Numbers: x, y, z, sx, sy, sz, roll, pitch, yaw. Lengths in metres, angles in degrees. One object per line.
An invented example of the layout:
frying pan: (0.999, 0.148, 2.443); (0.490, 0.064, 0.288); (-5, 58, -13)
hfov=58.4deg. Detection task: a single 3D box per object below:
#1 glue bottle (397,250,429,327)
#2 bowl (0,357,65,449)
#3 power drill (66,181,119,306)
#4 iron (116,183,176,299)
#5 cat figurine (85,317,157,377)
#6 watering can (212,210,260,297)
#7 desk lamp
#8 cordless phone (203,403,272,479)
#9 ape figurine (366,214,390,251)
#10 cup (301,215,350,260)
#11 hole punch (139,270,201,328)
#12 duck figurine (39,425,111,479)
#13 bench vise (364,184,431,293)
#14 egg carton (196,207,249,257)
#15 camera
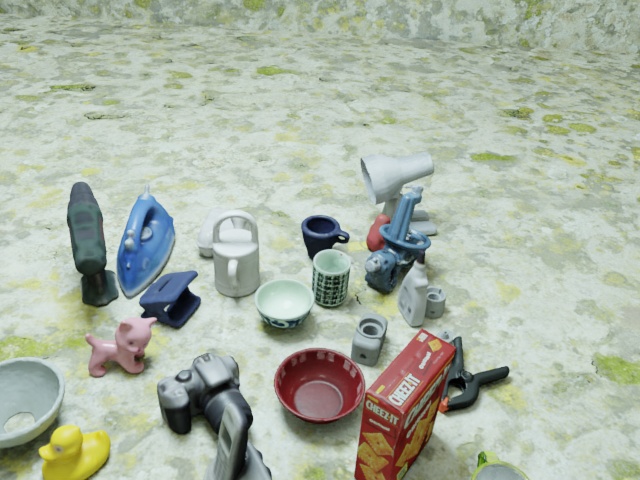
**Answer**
glue bottle: (0.197, 0.092, 1.173); (0.037, 0.173, 0.078); (-8, 38, -16)
bowl: (-0.498, 0.277, 0.935); (0.167, 0.075, 0.167); (3, 37, -2)
power drill: (-0.469, 0.019, 1.173); (0.076, 0.208, 0.229); (-11, 39, -20)
iron: (-0.399, -0.007, 1.272); (0.118, 0.141, 0.258); (2, 37, -3)
cat figurine: (-0.360, 0.183, 1.040); (0.128, 0.118, 0.067); (-4, 37, -11)
watering can: (-0.181, 0.014, 1.222); (0.101, 0.194, 0.172); (-12, 40, -21)
desk lamp: (0.195, -0.119, 1.424); (0.203, 0.214, 0.117); (-5, 37, -12)
cordless phone: (-0.110, 0.332, 0.808); (0.094, 0.185, 0.147); (-18, 42, -27)
ape figurine: (0.149, -0.021, 1.388); (0.076, 0.092, 0.077); (-12, 39, -20)
cup: (0.012, 0.005, 1.337); (0.117, 0.095, 0.092); (16, 38, 15)
hole punch: (-0.308, 0.110, 1.165); (0.101, 0.091, 0.109); (15, 38, 14)
duck figurine: (-0.379, 0.319, 0.882); (0.105, 0.086, 0.077); (-22, 44, -31)
bench vise: (0.181, -0.002, 1.259); (0.121, 0.220, 0.208); (15, 38, 15)
egg carton: (-0.229, -0.019, 1.365); (0.107, 0.069, 0.150); (6, 37, 2)
camera: (-0.183, 0.268, 0.958); (0.143, 0.101, 0.136); (-20, 43, -29)
